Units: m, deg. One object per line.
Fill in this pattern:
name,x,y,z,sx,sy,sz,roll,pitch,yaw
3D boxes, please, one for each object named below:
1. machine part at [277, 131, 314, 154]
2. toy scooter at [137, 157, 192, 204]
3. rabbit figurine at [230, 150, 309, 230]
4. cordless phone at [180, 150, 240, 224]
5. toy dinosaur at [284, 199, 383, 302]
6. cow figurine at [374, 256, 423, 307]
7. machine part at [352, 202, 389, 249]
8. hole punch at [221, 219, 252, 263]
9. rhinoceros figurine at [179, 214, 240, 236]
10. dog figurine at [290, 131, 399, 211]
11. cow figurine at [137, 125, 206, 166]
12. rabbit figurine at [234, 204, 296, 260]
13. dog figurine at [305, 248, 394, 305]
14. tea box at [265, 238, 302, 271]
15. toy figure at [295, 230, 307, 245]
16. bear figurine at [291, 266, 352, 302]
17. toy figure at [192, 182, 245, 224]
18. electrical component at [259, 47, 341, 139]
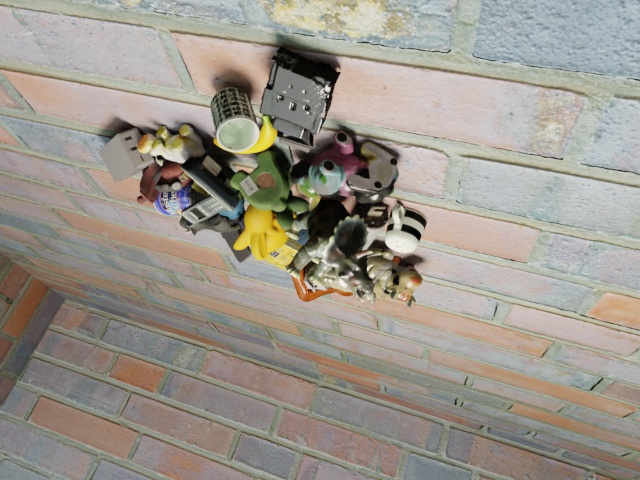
machine part,-0.045,-0.217,1.036,0.084,0.039,0.138,26,156,1
toy scooter,-0.387,-0.147,1.323,0.184,0.135,0.075,1,146,34
rabbit figurine,-0.094,-0.109,1.204,0.159,0.121,0.170,45,-176,9
cordless phone,-0.279,-0.109,1.225,0.184,0.089,0.146,-24,126,38
toy dinosaur,0.017,-0.021,1.191,0.131,0.405,0.192,36,110,-28
cow figurine,0.196,0.114,1.408,0.085,0.127,0.195,26,157,-19
machine part,0.099,-0.026,1.259,0.079,0.079,0.243,22,156,-3
hole punch,-0.213,-0.012,1.539,0.115,0.092,0.142,56,153,-1
rhinoceros figurine,-0.306,-0.049,1.459,0.191,0.112,0.073,4,115,42
dog figurine,0.039,-0.119,1.093,0.191,0.108,0.219,22,159,-9
cow figurine,-0.340,-0.211,1.244,0.168,0.068,0.098,4,156,33
rabbit figurine,-0.150,-0.037,1.329,0.122,0.162,0.173,26,162,14
dog figurine,0.073,0.067,1.365,0.190,0.121,0.172,17,117,-15
tea box,-0.096,0.021,1.514,0.098,0.068,0.169,26,155,-13
toy figure,-0.004,-0.005,1.382,0.155,0.058,0.064,16,160,41
bear figurine,0.024,0.114,1.580,0.196,0.120,0.131,-14,100,13
toy figure,-0.236,-0.121,1.311,0.089,0.082,0.180,-16,126,22
electrical component,-0.037,-0.241,0.914,0.115,0.058,0.134,22,135,2
